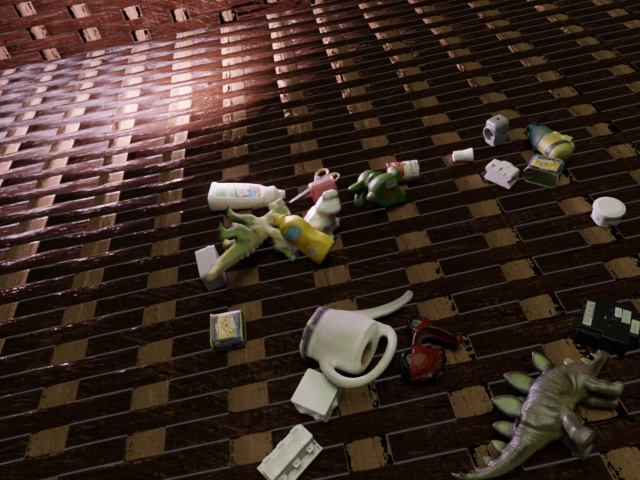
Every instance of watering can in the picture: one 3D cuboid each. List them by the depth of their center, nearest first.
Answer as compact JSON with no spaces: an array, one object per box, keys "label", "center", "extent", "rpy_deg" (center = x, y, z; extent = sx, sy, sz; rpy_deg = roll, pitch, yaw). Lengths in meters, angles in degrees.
[{"label":"watering can","center":[0.089,0.221,1.272],"extent":[0.225,0.101,0.355],"rpy_deg":[13,38,23]}]

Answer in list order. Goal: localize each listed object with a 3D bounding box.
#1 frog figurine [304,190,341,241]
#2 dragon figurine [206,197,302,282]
[{"label":"frog figurine","center":[0.005,-0.077,1.531],"extent":[0.123,0.155,0.140],"rpy_deg":[21,53,30]},{"label":"dragon figurine","center":[-0.171,0.003,1.509],"extent":[0.243,0.119,0.420],"rpy_deg":[9,40,-2]}]
